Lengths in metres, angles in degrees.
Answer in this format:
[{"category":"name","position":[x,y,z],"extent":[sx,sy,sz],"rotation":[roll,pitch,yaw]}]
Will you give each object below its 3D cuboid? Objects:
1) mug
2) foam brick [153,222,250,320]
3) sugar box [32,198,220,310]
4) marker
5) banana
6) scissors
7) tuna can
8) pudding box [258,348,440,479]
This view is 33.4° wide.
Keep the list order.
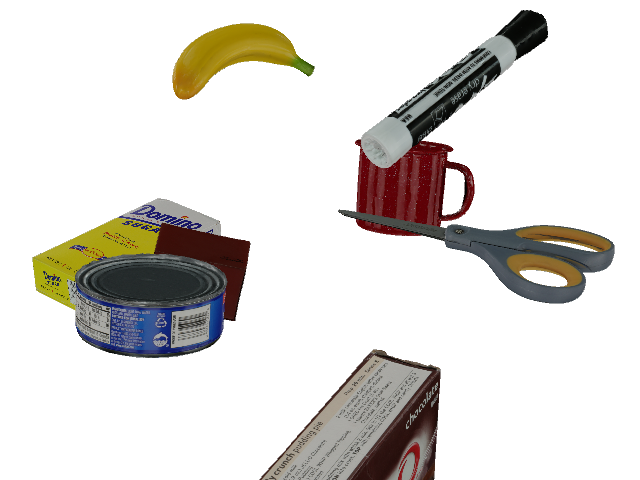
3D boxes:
[{"category":"mug","position":[0.088,-0.050,1.007],"extent":[0.117,0.081,0.093],"rotation":[7,12,18]},{"category":"foam brick","position":[-0.101,0.026,0.885],"extent":[0.078,0.051,0.053],"rotation":[13,27,-5]},{"category":"sugar box","position":[-0.193,0.014,1.085],"extent":[0.093,0.048,0.175],"rotation":[21,37,31]},{"category":"marker","position":[0.066,-0.074,0.502],"extent":[0.121,0.020,0.020],"rotation":[-40,19,-25]},{"category":"banana","position":[-0.084,-0.180,1.039],"extent":[0.070,0.037,0.197],"rotation":[43,38,21]},{"category":"scissors","position":[0.103,0.008,0.750],"extent":[0.202,0.016,0.096],"rotation":[5,30,12]},{"category":"tuna can","position":[-0.097,0.036,0.610],"extent":[0.086,0.034,0.086],"rotation":[4,17,-1]},{"category":"pudding box","position":[0.012,0.114,0.457],"extent":[0.039,0.090,0.113],"rotation":[15,35,24]}]
